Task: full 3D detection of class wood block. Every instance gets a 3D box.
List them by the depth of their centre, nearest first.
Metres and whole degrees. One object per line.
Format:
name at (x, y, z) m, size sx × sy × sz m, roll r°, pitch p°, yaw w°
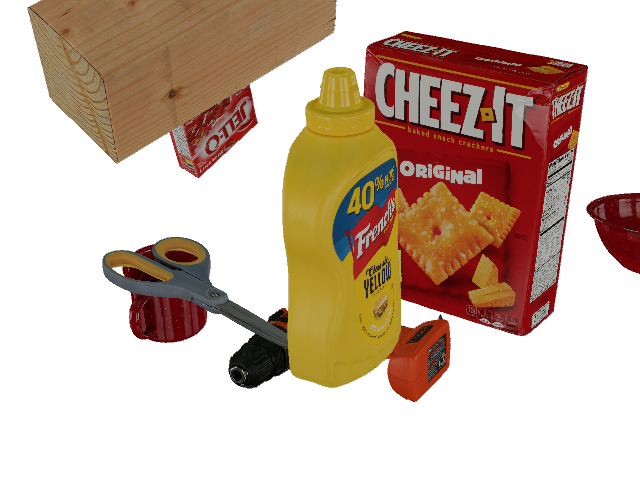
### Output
wood block at (-0.093, -0.159, 0.774) m, size 0.205 × 0.090 × 0.091 m, roll -35°, pitch -28°, yaw -24°

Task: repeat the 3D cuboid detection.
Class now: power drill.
power drill at (0.023, 0.110, 1.070) m, size 0.188 × 0.057 × 0.184 m, roll 9°, pitch 23°, yaw 28°

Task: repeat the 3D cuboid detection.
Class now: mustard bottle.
mustard bottle at (0.014, -0.012, 0.658) m, size 0.058 × 0.192 × 0.096 m, roll 14°, pitch 30°, yaw 31°

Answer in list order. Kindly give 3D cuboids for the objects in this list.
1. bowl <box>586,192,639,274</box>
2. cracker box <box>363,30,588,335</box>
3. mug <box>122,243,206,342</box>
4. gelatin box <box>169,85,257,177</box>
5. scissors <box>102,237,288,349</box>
bowl at (0.342, -0.002, 1.049) m, size 0.162 × 0.055 × 0.162 m, roll 0°, pitch 17°, yaw 0°
cracker box at (0.113, -0.046, 0.862) m, size 0.164 × 0.214 × 0.072 m, roll 17°, pitch 29°, yaw 30°
mug at (-0.174, 0.066, 1.180) m, size 0.093 × 0.081 × 0.117 m, roll 10°, pitch 33°, yaw 19°
gelatin box at (-0.100, -0.114, 0.995) m, size 0.030 × 0.089 × 0.073 m, roll 30°, pitch -30°, yaw 27°
scissors at (-0.080, 0.038, 0.849) m, size 0.202 × 0.016 × 0.096 m, roll 17°, pitch 30°, yaw 22°
